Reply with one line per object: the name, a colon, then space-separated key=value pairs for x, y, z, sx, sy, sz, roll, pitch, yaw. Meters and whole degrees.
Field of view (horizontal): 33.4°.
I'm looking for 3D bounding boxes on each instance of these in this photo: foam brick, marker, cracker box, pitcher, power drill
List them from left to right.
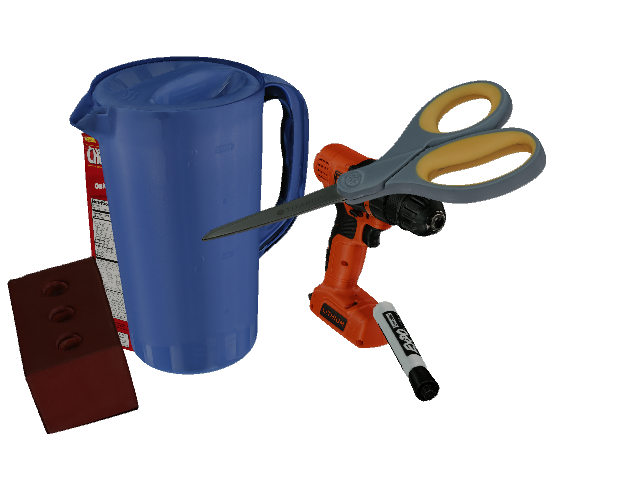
foam brick: x=-0.138 y=0.058 z=0.594 sx=0.053 sy=0.051 sz=0.078 roll=-16 pitch=43 yaw=-13
cracker box: x=-0.153 y=-0.014 z=1.077 sx=0.072 sy=0.214 sz=0.163 roll=10 pitch=19 yaw=36
pitcher: x=-0.098 y=-0.021 z=0.863 sx=0.149 sy=0.243 sz=0.144 roll=8 pitch=28 yaw=17
power drill: x=0.052 y=0.011 z=1.084 sx=0.057 sy=0.188 sz=0.185 roll=-8 pitch=27 yaw=-33
marker: x=0.066 y=0.086 z=0.836 sx=0.020 sy=0.020 sz=0.121 roll=0 pitch=28 yaw=-15

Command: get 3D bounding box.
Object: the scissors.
scissors: x=0.030 y=-0.047 z=0.623 sx=0.202 sy=0.096 sz=0.016 roll=-7 pitch=-42 yaw=21
